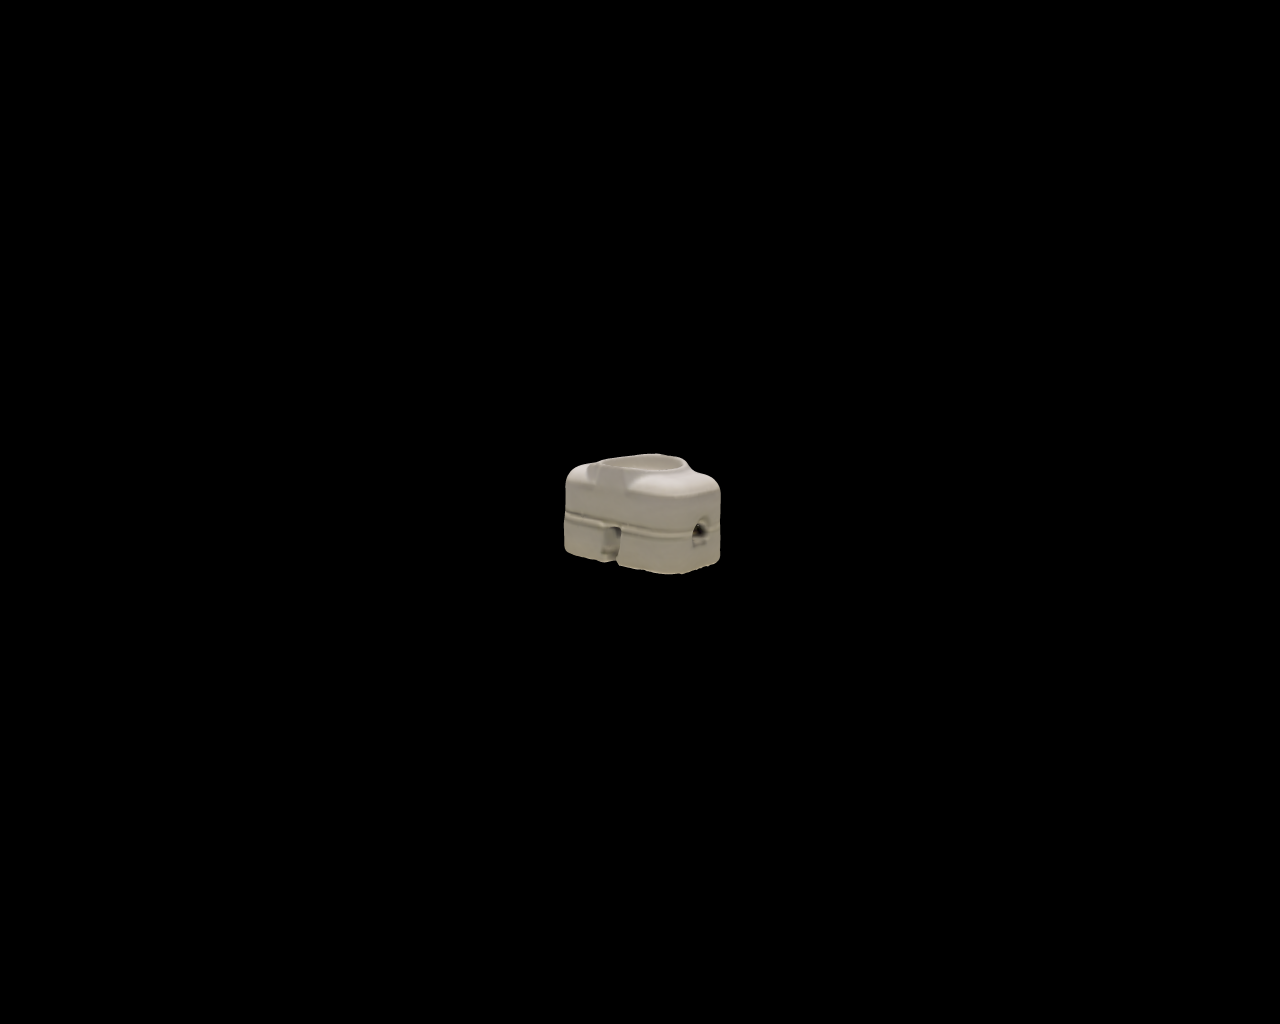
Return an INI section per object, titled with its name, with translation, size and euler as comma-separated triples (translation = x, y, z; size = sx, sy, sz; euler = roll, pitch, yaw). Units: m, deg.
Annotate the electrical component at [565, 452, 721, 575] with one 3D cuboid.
[electrical component]
translation = 0.001, -0.003, 0.650
size = 0.095, 0.059, 0.054
euler = 11, 17, 42
